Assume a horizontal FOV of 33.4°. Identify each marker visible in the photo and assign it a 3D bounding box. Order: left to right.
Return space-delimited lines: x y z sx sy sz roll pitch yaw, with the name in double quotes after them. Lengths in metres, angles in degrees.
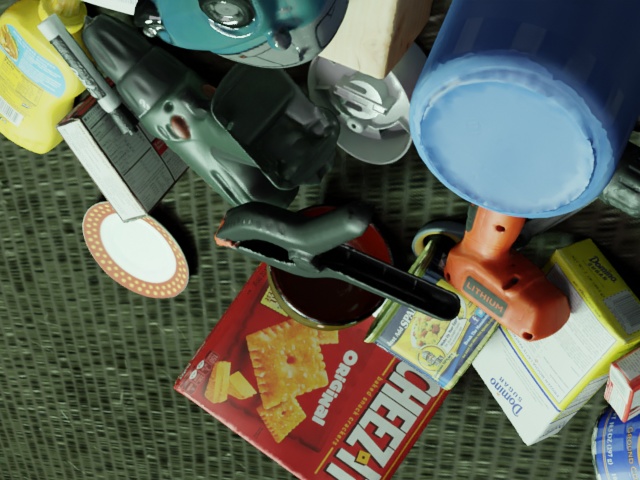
-0.196 -0.139 0.912 0.020 0.020 0.121 -16 118 43 "marker"

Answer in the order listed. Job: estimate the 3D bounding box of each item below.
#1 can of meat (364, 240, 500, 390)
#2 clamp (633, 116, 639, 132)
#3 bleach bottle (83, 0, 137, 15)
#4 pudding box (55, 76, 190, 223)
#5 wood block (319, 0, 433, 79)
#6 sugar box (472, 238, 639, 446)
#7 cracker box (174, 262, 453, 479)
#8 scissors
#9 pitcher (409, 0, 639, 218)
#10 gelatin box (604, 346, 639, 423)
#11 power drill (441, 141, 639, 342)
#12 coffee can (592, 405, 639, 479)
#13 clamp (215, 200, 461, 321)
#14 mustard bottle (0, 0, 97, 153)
0.101 0.065 0.906 0.084 0.057 0.102 33 113 0 "can of meat"
0.217 -0.088 0.740 0.120 0.039 0.171 11 129 29 "clamp"
-0.134 -0.215 0.843 0.251 0.068 0.103 23 138 11 "bleach bottle"
-0.175 -0.087 0.969 0.039 0.090 0.113 -12 121 40 "pudding box"
0.034 -0.224 0.696 0.091 0.090 0.206 23 139 14 "wood block"
0.198 0.089 0.889 0.093 0.048 0.176 58 149 25 "sugar box"
-0.005 0.133 1.001 0.213 0.164 0.072 35 173 1 "cracker box"
0.144 -0.011 0.879 0.096 0.016 0.202 34 139 2 "scissors"
0.133 -0.125 0.605 0.145 0.242 0.149 7 138 28 "pitcher"
0.264 0.103 0.843 0.030 0.073 0.089 58 176 28 "gelatin box"
0.163 -0.018 0.779 0.185 0.057 0.188 41 139 36 "power drill"
0.311 0.174 0.874 0.141 0.102 0.102 -21 115 45 "coffee can"
-0.005 0.001 0.837 0.210 0.036 0.164 14 159 32 "clamp"
-0.253 -0.165 0.973 0.096 0.058 0.192 44 140 0 "mustard bottle"
